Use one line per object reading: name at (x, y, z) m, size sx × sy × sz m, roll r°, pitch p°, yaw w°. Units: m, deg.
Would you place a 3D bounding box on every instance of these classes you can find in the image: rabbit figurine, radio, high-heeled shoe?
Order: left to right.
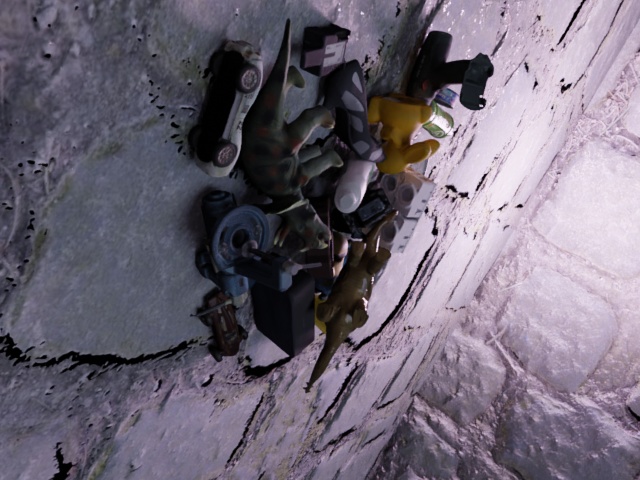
radio at (-0.081, 0.143, 1.172) m, size 0.073 × 0.131 × 0.229 m, roll -37°, pitch 146°, yaw -33°
high-heeled shoe at (0.088, -0.249, 1.064) m, size 0.248 × 0.086 × 0.145 m, roll 19°, pitch 116°, yaw -47°
rabbit figurine at (0.181, -0.222, 1.180) m, size 0.122 × 0.163 × 0.173 m, roll -31°, pitch 139°, yaw -57°

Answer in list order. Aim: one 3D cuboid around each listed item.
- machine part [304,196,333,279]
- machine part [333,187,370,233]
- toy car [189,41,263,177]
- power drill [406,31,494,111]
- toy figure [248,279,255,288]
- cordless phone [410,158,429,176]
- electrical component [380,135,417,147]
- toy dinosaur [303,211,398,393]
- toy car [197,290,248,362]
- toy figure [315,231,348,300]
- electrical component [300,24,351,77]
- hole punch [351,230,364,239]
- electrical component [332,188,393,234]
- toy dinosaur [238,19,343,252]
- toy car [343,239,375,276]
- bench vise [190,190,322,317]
machine part at (-0.002, -0.003, 1.133) m, size 0.179 × 0.056 × 0.179 m, roll -4°, pitch 91°, yaw -86°
machine part at (0.076, -0.078, 1.293) m, size 0.139 × 0.039 × 0.084 m, roll -54°, pitch 158°, yaw -9°
toy car at (-0.139, -0.192, 0.795) m, size 0.056 × 0.074 × 0.201 m, roll -6°, pitch 124°, yaw -52°
power drill at (0.271, -0.331, 1.170) m, size 0.086 × 0.207 × 0.231 m, roll 5°, pitch 107°, yaw -26°
toy figure at (-0.143, 0.024, 1.037) m, size 0.064 × 0.058 × 0.154 m, roll -87°, pitch -174°, yaw -55°
cordless phone at (0.178, -0.152, 1.325) m, size 0.184 × 0.089 × 0.146 m, roll -27°, pitch 139°, yaw -42°
electrical component at (0.183, -0.234, 1.273) m, size 0.094 × 0.063 × 0.021 m, roll -39°, pitch 148°, yaw -27°
toy dinosaur at (0.061, 0.143, 1.196) m, size 0.471 × 0.105 × 0.198 m, roll -63°, pitch 174°, yaw 1°
toy car at (-0.196, 0.179, 1.116) m, size 0.089 × 0.053 × 0.201 m, roll -36°, pitch 147°, yaw -29°
toy figure at (0.018, 0.059, 1.300) m, size 0.089 × 0.082 × 0.179 m, roll -42°, pitch 145°, yaw -41°
electrical component at (-0.003, -0.317, 0.908) m, size 0.119 × 0.048 × 0.074 m, roll -32°, pitch 143°, yaw -38°
hole punch at (0.140, -0.044, 1.400) m, size 0.116 × 0.092 × 0.142 m, roll -73°, pitch -175°, yaw -76°
electrical component at (0.092, -0.065, 1.190) m, size 0.115 × 0.058 × 0.134 m, roll -33°, pitch -170°, yaw -13°
toy dinosaur at (-0.074, -0.150, 0.906) m, size 0.192 × 0.131 × 0.404 m, roll -38°, pitch 139°, yaw -15°
toy car at (0.094, 0.077, 1.416) m, size 0.109 × 0.103 × 0.161 m, roll -46°, pitch 152°, yaw -21°
bench vise at (-0.125, 0.035, 0.900) m, size 0.129 × 0.241 × 0.223 m, roll -17°, pitch 117°, yaw -44°
